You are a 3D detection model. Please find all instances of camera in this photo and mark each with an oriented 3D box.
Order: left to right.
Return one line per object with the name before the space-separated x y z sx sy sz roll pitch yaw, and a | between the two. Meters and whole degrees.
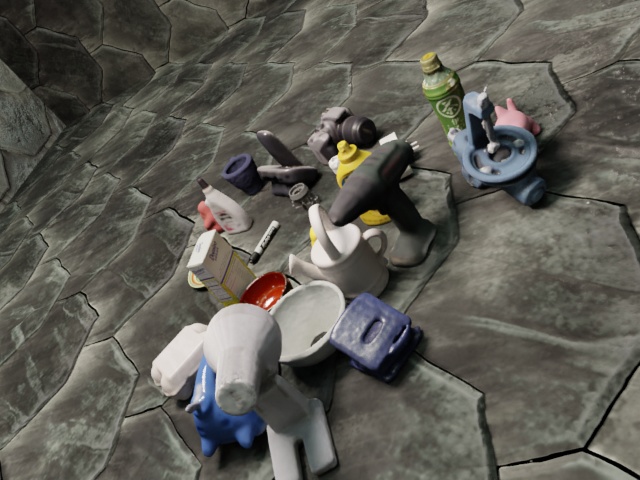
camera | 0.056 -0.263 1.391 0.136 0.101 0.143 17 61 50

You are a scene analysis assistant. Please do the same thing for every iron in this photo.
iron | -0.152 0.221 0.970 0.118 0.142 0.258 -21 37 23

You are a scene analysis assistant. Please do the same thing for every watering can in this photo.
watering can | 0.028 0.023 0.995 0.173 0.195 0.100 -38 34 -1

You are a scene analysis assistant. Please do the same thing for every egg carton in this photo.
egg carton | -0.255 0.234 1.113 0.150 0.070 0.107 -50 36 -17

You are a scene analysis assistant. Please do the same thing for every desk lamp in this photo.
desk lamp | -0.081 0.221 0.841 0.118 0.214 0.203 -33 34 7

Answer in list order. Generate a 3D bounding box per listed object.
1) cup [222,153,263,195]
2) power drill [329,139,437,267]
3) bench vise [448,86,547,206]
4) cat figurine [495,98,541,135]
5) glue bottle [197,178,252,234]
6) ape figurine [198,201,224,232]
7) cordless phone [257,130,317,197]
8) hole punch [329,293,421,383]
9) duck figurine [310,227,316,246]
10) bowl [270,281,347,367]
cup | -0.200 -0.171 1.521 0.091 0.095 0.117 -38 34 -1
power drill | 0.118 -0.054 0.991 0.075 0.209 0.230 -2 47 41
bench vise | 0.269 -0.163 0.974 0.122 0.220 0.206 -49 36 -17
cat figurine | 0.352 -0.207 1.042 0.067 0.118 0.128 -14 40 31
glue bottle | -0.241 -0.085 1.385 0.078 0.174 0.037 -15 40 30
ape figurine | -0.276 -0.064 1.466 0.075 0.092 0.078 3 51 44
cordless phone | -0.106 -0.198 1.386 0.147 0.186 0.094 6 53 46
hole punch | 0.086 0.147 0.887 0.100 0.091 0.109 14 59 49
duck figurine | 0.010 0.004 1.130 0.077 0.086 0.104 -46 35 -12
bowl | -0.015 0.156 0.983 0.167 0.075 0.167 -24 36 19
